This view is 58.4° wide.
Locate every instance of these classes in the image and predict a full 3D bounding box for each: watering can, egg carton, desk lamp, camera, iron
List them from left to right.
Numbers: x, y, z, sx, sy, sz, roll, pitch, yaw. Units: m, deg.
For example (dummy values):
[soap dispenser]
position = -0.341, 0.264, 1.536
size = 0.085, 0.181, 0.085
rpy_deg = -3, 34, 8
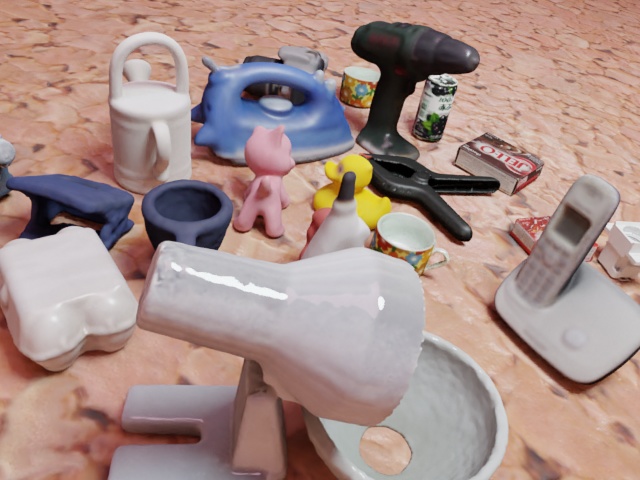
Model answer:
[egg carton]
position = -0.240, 0.049, 0.538
size = 0.107, 0.069, 0.150
rpy_deg = -18, 46, -32
[watering can]
position = -0.217, -0.167, 0.721
size = 0.172, 0.194, 0.101
rpy_deg = 35, 44, 29
[desk lamp]
position = -0.047, 0.094, 0.408
size = 0.203, 0.213, 0.118
rpy_deg = 3, 38, -9
[iron]
position = -0.059, -0.198, 0.843
size = 0.259, 0.141, 0.118
rpy_deg = -4, 40, -19
[camera]
position = -0.062, -0.294, 1.000
size = 0.136, 0.101, 0.143
rpy_deg = 12, 37, 2

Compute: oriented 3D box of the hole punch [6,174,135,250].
[hole punch]
position = -0.271, -0.041, 0.631
size = 0.108, 0.091, 0.101
rpy_deg = 16, 38, 7

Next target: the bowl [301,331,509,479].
[bowl]
position = 0.063, 0.153, 0.473
size = 0.167, 0.075, 0.167
rpy_deg = 7, 37, -5

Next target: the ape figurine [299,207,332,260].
[ape figurine]
position = 0.006, 0.002, 0.640
size = 0.076, 0.092, 0.078
rpy_deg = 33, 42, 27

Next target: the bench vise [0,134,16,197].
[bench vise]
position = -0.425, -0.152, 0.630
size = 0.207, 0.220, 0.121
rpy_deg = 9, 37, -1

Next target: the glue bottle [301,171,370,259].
[glue bottle]
position = 0.017, 0.007, 0.570
size = 0.078, 0.173, 0.037
rpy_deg = -11, 42, -25

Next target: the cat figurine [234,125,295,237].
[cat figurine]
position = -0.066, -0.086, 0.716
size = 0.067, 0.118, 0.127
rpy_deg = 7, 37, -4

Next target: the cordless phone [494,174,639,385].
[cordless phone]
position = 0.270, 0.039, 0.579
size = 0.094, 0.185, 0.147
rpy_deg = -16, 44, -30

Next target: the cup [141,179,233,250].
[cup]
position = -0.138, 0.005, 0.599
size = 0.092, 0.095, 0.117
rpy_deg = 0, 38, -13

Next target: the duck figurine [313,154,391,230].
[duck figurine]
position = 0.046, -0.068, 0.746
size = 0.104, 0.086, 0.078
rpy_deg = 22, 39, 14

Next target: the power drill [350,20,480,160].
[power drill]
position = 0.127, -0.227, 0.870
size = 0.076, 0.208, 0.228
rpy_deg = -20, 47, -34
